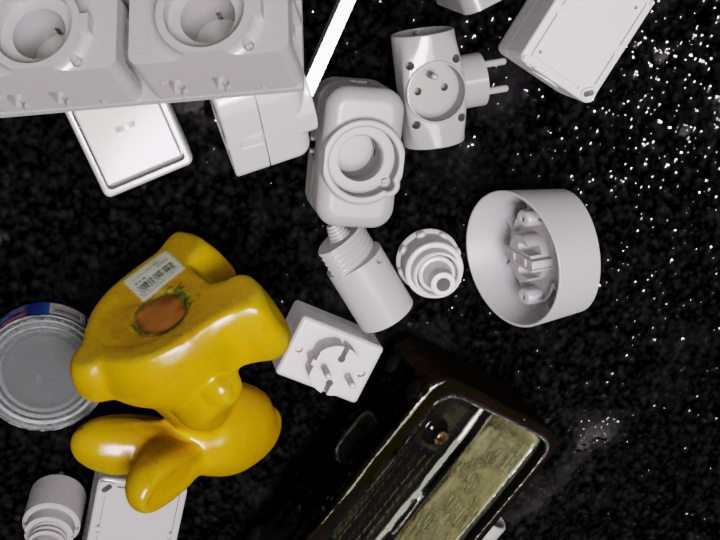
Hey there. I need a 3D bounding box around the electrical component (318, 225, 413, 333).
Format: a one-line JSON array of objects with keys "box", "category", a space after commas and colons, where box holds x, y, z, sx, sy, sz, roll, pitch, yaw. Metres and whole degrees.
[{"box": [0.000, 0.000, 0.767, 0.043, 0.043, 0.081, -32, 111, -1], "category": "electrical component"}]

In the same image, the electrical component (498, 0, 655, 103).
[{"box": [0.148, -0.173, 0.736, 0.062, 0.061, 0.096, 29, 99, -20], "category": "electrical component"}]

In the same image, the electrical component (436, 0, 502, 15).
[{"box": [0.097, -0.220, 0.700, 0.113, 0.078, 0.057, -27, 114, -3], "category": "electrical component"}]

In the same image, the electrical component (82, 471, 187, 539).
[{"box": [-0.166, 0.182, 0.779, 0.062, 0.061, 0.096, 9, 105, -16], "category": "electrical component"}]

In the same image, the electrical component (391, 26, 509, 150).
[{"box": [0.064, -0.128, 0.740, 0.079, 0.044, 0.077, -11, 110, -9], "category": "electrical component"}]

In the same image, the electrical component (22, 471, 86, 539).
[{"box": [-0.218, 0.180, 0.761, 0.040, 0.078, 0.040, -2, 120, -4], "category": "electrical component"}]

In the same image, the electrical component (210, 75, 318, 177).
[{"box": [-0.064, -0.109, 0.690, 0.059, 0.095, 0.053, -19, 67, -6], "category": "electrical component"}]

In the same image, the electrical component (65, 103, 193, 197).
[{"box": [-0.154, -0.103, 0.688, 0.062, 0.061, 0.096, -23, 111, -5], "category": "electrical component"}]

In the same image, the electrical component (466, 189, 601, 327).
[{"box": [0.125, -0.010, 0.767, 0.064, 0.099, 0.099, -9, 110, -17], "category": "electrical component"}]

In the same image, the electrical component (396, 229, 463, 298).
[{"box": [0.053, 0.000, 0.769, 0.048, 0.062, 0.048, -3, 109, -7], "category": "electrical component"}]

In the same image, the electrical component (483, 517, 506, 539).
[{"box": [0.087, 0.209, 0.859, 0.040, 0.040, 0.046, 33, 104, -20], "category": "electrical component"}]

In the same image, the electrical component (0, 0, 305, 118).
[{"box": [-0.130, -0.156, 0.624, 0.186, 0.060, 0.105, -4, 75, 6], "category": "electrical component"}]

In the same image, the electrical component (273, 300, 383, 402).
[{"box": [-0.021, 0.065, 0.766, 0.066, 0.076, 0.047, 23, 101, -19], "category": "electrical component"}]

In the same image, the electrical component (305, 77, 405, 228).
[{"box": [-0.003, -0.079, 0.732, 0.054, 0.059, 0.095, 2, 107, -14], "category": "electrical component"}]
